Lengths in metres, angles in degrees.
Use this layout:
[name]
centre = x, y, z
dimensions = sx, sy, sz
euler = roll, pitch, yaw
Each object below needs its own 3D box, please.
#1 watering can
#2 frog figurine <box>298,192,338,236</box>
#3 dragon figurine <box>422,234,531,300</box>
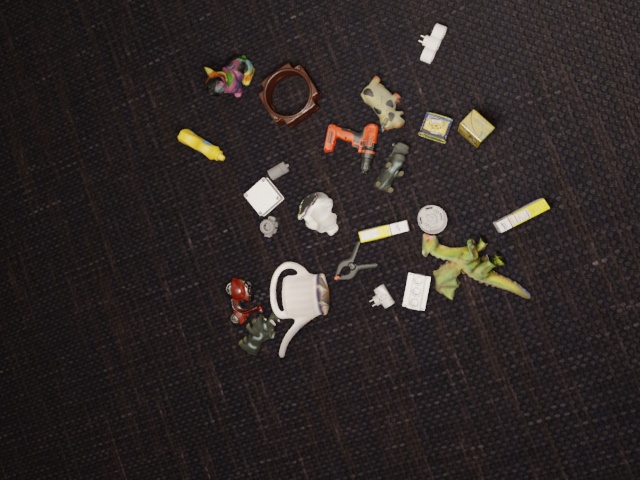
[watering can]
centre = -0.071, 0.251, 1.905
dimensions = 0.224, 0.103, 0.350
euler = -6, 83, 11
[frog figurine]
centre = 0.006, -0.096, 1.912
dimensions = 0.158, 0.124, 0.137
euler = 32, 90, -27
[dragon figurine]
centre = 0.517, 0.118, 1.804
dimensions = 0.239, 0.124, 0.409
euler = -40, 96, 28
